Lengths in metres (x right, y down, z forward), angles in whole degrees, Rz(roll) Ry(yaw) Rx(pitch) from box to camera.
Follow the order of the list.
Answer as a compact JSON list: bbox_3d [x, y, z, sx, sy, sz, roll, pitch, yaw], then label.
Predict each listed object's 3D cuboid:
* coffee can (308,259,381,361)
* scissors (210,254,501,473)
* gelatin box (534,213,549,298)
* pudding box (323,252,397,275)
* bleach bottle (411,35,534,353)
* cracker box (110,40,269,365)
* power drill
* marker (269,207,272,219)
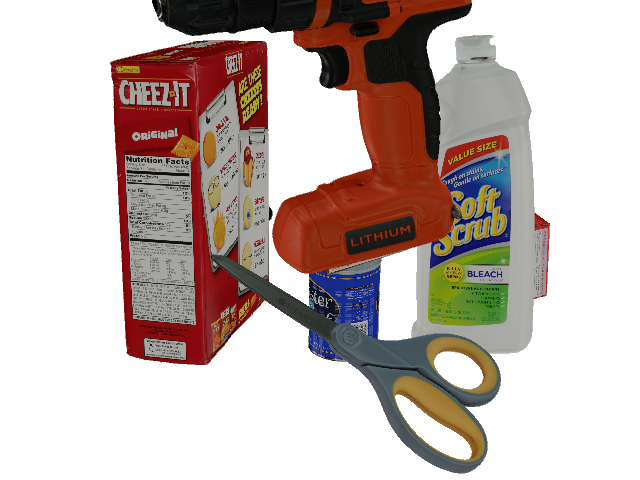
[{"bbox_3d":[0.034,0.086,1.514,0.103,0.140,0.103,0,21,0],"label":"coffee can"},{"bbox_3d":[0.033,0.056,0.658,0.096,0.202,0.016,-39,-10,-37],"label":"scissors"},{"bbox_3d":[0.209,0.008,1.124,0.030,0.089,0.073,-14,30,-16],"label":"gelatin box"},{"bbox_3d":[0.031,-0.006,1.224,0.113,0.039,0.090,-19,30,-26],"label":"pudding box"},{"bbox_3d":[0.120,-0.037,0.861,0.103,0.251,0.068,1,15,19],"label":"bleach bottle"},{"bbox_3d":[-0.092,-0.036,0.798,0.072,0.214,0.164,3,15,13],"label":"cracker box"},{"bbox_3d":[0.008,-0.077,0.570,0.184,0.188,0.057,-13,34,-17],"label":"power drill"},{"bbox_3d":[-0.073,-0.003,1.018,0.020,0.020,0.121,0,26,20],"label":"marker"}]
